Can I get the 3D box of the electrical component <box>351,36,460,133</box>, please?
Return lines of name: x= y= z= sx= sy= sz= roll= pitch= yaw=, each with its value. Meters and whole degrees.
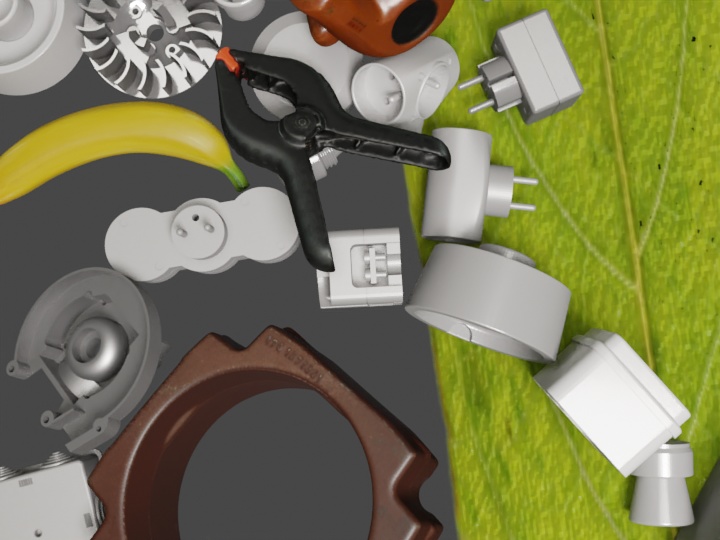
electrical component: x=0.030 y=-0.118 z=0.761 sx=0.044 sy=0.077 sz=0.079 roll=28 pitch=127 yaw=22

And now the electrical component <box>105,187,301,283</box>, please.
electrical component: x=-0.111 y=-0.025 z=0.755 sx=0.138 sy=0.073 sz=0.052 roll=-10 pitch=87 yaw=1

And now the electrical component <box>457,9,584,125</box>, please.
electrical component: x=0.109 y=-0.136 z=0.768 sx=0.077 sy=0.047 sz=0.065 roll=-24 pitch=87 yaw=0

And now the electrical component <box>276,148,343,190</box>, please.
electrical component: x=-0.032 y=-0.083 z=0.776 sx=0.061 sy=0.035 sz=0.035 roll=-27 pitch=87 yaw=-3

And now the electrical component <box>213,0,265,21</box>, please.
electrical component: x=-0.088 y=-0.203 z=0.777 sx=0.040 sy=0.046 sz=0.040 roll=0 pitch=87 yaw=2

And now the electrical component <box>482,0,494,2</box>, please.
electrical component: x=0.110 y=-0.222 z=0.779 sx=0.061 sy=0.035 sz=0.035 roll=-28 pitch=87 yaw=-2

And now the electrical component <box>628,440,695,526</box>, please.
electrical component: x=0.210 y=0.148 z=0.751 sx=0.045 sy=0.045 sz=0.055 roll=0 pitch=86 yaw=2

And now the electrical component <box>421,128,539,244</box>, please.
electrical component: x=0.087 y=-0.057 z=0.766 sx=0.079 sy=0.044 sz=0.077 roll=6 pitch=87 yaw=2

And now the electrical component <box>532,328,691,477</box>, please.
electrical component: x=0.166 y=0.085 z=0.722 sx=0.057 sy=0.113 sz=0.078 roll=-42 pitch=87 yaw=2

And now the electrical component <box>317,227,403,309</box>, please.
electrical component: x=0.000 y=0.000 z=0.742 sx=0.056 sy=0.089 sz=0.050 roll=-3 pitch=87 yaw=1

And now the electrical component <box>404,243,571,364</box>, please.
electrical component: x=0.091 y=0.017 z=0.733 sx=0.108 sy=0.108 sz=0.060 roll=20 pitch=82 yaw=3

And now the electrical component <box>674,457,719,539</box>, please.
electrical component: x=0.282 y=0.151 z=0.727 sx=0.062 sy=0.089 sz=0.150 roll=29 pitch=88 yaw=3

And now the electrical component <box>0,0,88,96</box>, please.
electrical component: x=-0.256 y=-0.185 z=0.774 sx=0.108 sy=0.060 sz=0.108 roll=0 pitch=87 yaw=2

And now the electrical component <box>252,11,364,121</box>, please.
electrical component: x=-0.037 y=-0.140 z=0.770 sx=0.080 sy=0.051 sz=0.080 roll=0 pitch=87 yaw=2

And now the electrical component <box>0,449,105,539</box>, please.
electrical component: x=-0.221 y=0.182 z=0.760 sx=0.100 sy=0.048 sz=0.099 roll=-15 pitch=87 yaw=0
